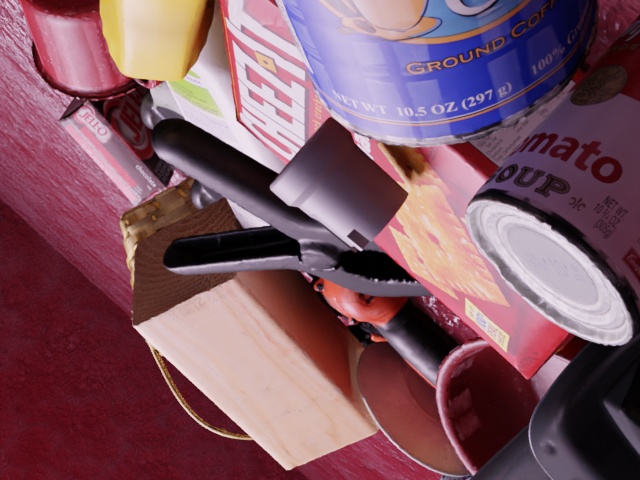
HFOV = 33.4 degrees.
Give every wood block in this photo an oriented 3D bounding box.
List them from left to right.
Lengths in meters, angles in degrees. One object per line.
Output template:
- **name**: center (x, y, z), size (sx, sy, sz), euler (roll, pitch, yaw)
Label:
- **wood block**: center (-0.046, 0.076, 0.816), size (0.206, 0.090, 0.091), euler (51, -160, -38)

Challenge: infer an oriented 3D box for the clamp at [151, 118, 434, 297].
- **clamp**: center (-0.004, 0.001, 0.644), size (0.210, 0.036, 0.165), euler (16, 154, -5)

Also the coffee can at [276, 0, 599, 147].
- **coffee can**: center (0.024, -0.111, 0.317), size (0.103, 0.102, 0.140), euler (33, 162, 36)

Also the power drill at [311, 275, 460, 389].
- **power drill**: center (0.070, 0.075, 0.781), size (0.187, 0.057, 0.184), euler (42, 178, -6)

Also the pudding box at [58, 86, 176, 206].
- **pudding box**: center (-0.150, -0.092, 0.842), size (0.090, 0.039, 0.113), euler (51, -158, -23)

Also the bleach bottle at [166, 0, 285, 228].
- **bleach bottle**: center (-0.050, -0.091, 0.653), size (0.103, 0.068, 0.250), euler (26, 155, 40)

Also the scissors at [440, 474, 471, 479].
- **scissors**: center (0.101, 0.183, 0.885), size (0.096, 0.016, 0.201), euler (59, -155, 6)

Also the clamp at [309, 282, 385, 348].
- **clamp**: center (-0.018, 0.056, 0.895), size (0.039, 0.171, 0.120), euler (-110, 30, -48)

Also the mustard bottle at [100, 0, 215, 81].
- **mustard bottle**: center (-0.065, -0.153, 0.461), size (0.058, 0.096, 0.192), euler (6, 160, -10)

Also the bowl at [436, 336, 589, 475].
- **bowl**: center (0.149, 0.109, 0.631), size (0.162, 0.055, 0.162), euler (30, 140, 28)

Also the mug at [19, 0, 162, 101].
- **mug**: center (-0.143, -0.144, 0.693), size (0.117, 0.093, 0.081), euler (45, 161, 20)

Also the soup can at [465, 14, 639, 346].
- **soup can**: center (0.104, -0.025, 0.344), size (0.068, 0.102, 0.068), euler (41, 166, 12)

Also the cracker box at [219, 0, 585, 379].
- **cracker box**: center (0.051, -0.043, 0.495), size (0.214, 0.072, 0.164), euler (41, 165, 12)
